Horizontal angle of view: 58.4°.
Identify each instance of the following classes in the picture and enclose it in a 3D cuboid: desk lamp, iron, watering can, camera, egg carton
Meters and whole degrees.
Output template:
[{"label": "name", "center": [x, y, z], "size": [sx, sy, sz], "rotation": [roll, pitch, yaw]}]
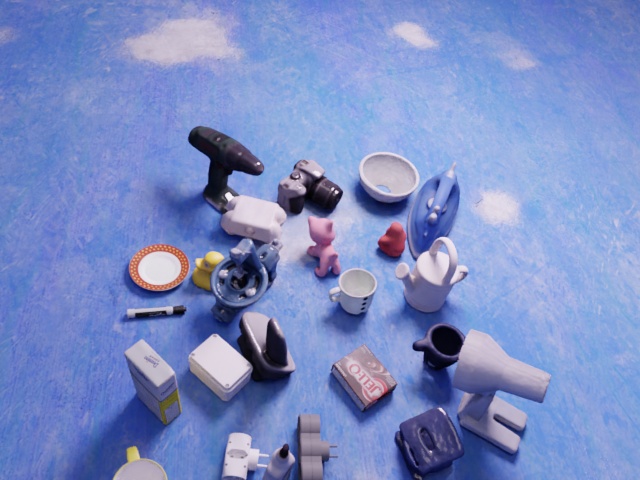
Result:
[{"label": "desk lamp", "center": [0.344, 0.292, 1.127], "size": [0.203, 0.213, 0.118], "rotation": [28, 51, 11]}, {"label": "iron", "center": [0.298, -0.082, 1.469], "size": [0.118, 0.141, 0.258], "rotation": [22, 50, 6]}, {"label": "watering can", "center": [0.257, 0.076, 1.297], "size": [0.173, 0.194, 0.100], "rotation": [-23, 59, -27]}, {"label": "camera", "center": [-0.018, -0.133, 1.468], "size": [0.136, 0.101, 0.143], "rotation": [32, 52, 14]}, {"label": "egg carton", "center": [-0.160, -0.047, 1.388], "size": [0.150, 0.069, 0.107], "rotation": [13, 50, -1]}]

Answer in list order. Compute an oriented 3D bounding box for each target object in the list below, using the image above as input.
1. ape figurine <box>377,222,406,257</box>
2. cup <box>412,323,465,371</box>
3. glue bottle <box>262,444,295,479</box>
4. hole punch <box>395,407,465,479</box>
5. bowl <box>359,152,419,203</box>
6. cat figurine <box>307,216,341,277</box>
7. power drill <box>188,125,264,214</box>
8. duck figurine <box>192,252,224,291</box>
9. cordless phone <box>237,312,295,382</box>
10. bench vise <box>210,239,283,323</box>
[{"label": "ape figurine", "center": [0.184, -0.009, 1.416], "size": [0.078, 0.092, 0.076], "rotation": [-7, 53, -17]}, {"label": "cup", "center": [0.245, 0.239, 1.226], "size": [0.118, 0.095, 0.091], "rotation": [-2, 52, -14]}, {"label": "glue bottle", "center": [-0.069, 0.388, 0.985], "size": [0.037, 0.173, 0.078], "rotation": [28, 51, 11]}, {"label": "hole punch", "center": [0.208, 0.390, 1.097], "size": [0.101, 0.091, 0.108], "rotation": [-11, 55, -20]}, {"label": "bowl", "center": [0.179, -0.157, 1.547], "size": [0.167, 0.075, 0.167], "rotation": [6, 50, -7]}, {"label": "cat figurine", "center": [0.012, 0.005, 1.351], "size": [0.067, 0.118, 0.127], "rotation": [-12, 55, -21]}, {"label": "power drill", "center": [-0.225, -0.166, 1.379], "size": [0.229, 0.208, 0.076], "rotation": [38, 54, 19]}, {"label": "duck figurine", "center": [-0.231, 0.061, 1.273], "size": [0.105, 0.086, 0.077], "rotation": [0, 51, -12]}, {"label": "cordless phone", "center": [-0.102, 0.185, 1.135], "size": [0.094, 0.185, 0.147], "rotation": [-20, 58, -25]}, {"label": "bench vise", "center": [-0.157, 0.048, 1.212], "size": [0.121, 0.220, 0.207], "rotation": [18, 50, 3]}]
